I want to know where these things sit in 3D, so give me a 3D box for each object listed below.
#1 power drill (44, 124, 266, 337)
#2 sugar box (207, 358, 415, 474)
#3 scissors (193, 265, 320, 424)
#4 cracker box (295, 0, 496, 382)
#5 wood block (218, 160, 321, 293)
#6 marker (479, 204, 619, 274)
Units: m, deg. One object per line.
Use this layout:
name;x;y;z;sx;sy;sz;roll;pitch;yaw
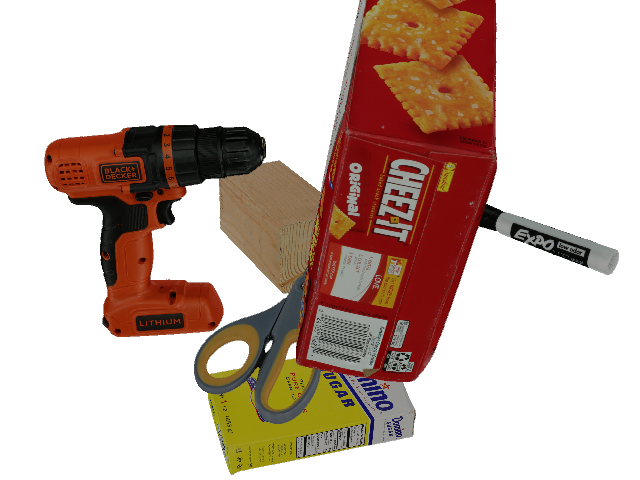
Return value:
power drill;-0.131;-0.010;0.921;0.184;0.188;0.057;-3;27;4
sugar box;-0.010;0.152;0.986;0.176;0.048;0.093;-12;43;-11
scissors;-0.030;0.041;0.756;0.096;0.201;0.016;0;-42;10
cracker box;0.043;-0.060;0.552;0.072;0.213;0.164;11;-43;0
wood block;-0.049;-0.021;1.332;0.090;0.090;0.206;-10;26;-23
marker;0.160;-0.004;0.783;0.121;0.020;0.020;23;14;36
